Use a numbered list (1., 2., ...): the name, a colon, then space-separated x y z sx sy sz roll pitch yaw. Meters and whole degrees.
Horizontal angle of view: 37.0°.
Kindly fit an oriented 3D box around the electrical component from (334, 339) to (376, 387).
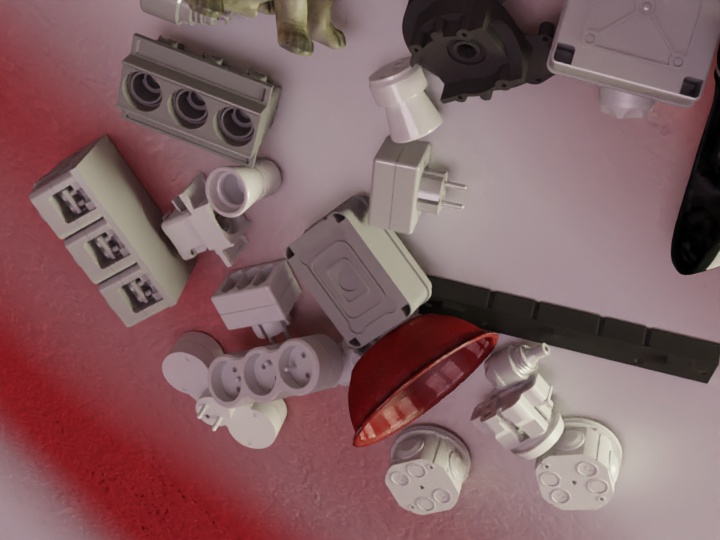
1. electrical component: -0.011 0.090 1.026 0.043 0.043 0.062 40 127 -9

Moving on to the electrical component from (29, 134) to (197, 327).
1. electrical component: -0.225 -0.034 0.981 0.062 0.089 0.150 -27 111 17

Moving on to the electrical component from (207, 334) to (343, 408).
1. electrical component: -0.071 0.094 1.018 0.138 0.074 0.052 -15 85 35

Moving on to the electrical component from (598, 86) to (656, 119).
1. electrical component: 0.202 -0.147 0.805 0.043 0.043 0.062 7 119 14

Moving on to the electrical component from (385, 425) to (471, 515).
1. electrical component: 0.066 0.198 1.065 0.080 0.051 0.080 8 124 13

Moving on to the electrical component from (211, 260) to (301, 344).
1. electrical component: -0.090 0.039 1.017 0.066 0.047 0.076 -11 119 27

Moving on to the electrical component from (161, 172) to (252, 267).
1. electrical component: -0.142 -0.042 0.985 0.064 0.042 0.081 -19 113 31

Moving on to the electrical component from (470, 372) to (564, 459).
1. electrical component: 0.151 0.137 0.995 0.078 0.058 0.057 -35 103 32

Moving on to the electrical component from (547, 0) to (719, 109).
1. electrical component: 0.198 -0.180 0.752 0.109 0.056 0.108 17 97 7

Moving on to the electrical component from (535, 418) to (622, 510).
1. electrical component: 0.204 0.183 1.011 0.080 0.051 0.080 8 124 13

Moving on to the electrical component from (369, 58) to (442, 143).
1. electrical component: 0.036 -0.136 0.864 0.045 0.045 0.055 -14 116 25

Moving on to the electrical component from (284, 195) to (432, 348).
1. electrical component: 0.000 0.000 0.943 0.078 0.057 0.113 -34 94 31

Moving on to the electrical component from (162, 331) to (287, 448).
1. electrical component: -0.140 0.130 1.074 0.138 0.073 0.052 42 124 -11

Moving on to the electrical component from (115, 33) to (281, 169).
1. electrical component: -0.133 -0.146 0.901 0.121 0.063 0.078 21 126 4

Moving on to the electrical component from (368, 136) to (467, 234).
1. electrical component: 0.051 -0.068 0.902 0.077 0.047 0.065 12 124 10

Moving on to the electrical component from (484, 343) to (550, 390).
1. electrical component: 0.144 0.084 0.976 0.061 0.035 0.035 -32 108 32

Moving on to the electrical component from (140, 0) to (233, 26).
1. electrical component: -0.141 -0.218 0.872 0.078 0.040 0.040 21 126 4

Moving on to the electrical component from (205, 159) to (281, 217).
1. electrical component: -0.098 -0.074 0.934 0.044 0.065 0.044 9 110 25
